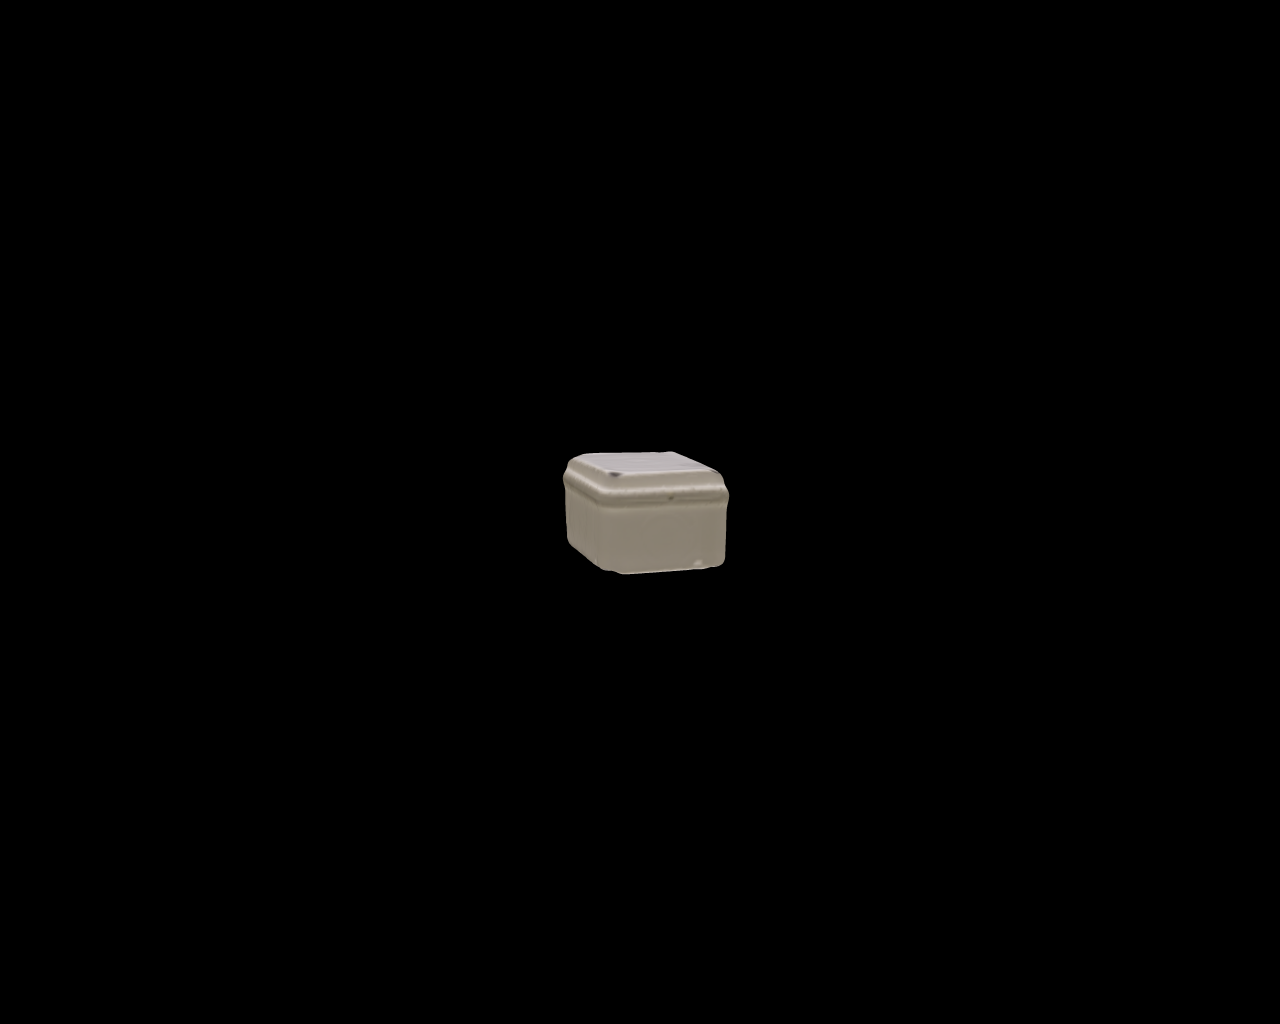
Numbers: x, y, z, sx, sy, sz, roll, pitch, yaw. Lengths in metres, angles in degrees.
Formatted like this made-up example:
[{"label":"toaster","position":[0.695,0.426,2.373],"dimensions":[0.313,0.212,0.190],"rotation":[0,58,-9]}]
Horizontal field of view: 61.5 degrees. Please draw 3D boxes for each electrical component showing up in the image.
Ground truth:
[{"label":"electrical component","position":[0.001,-0.003,0.650],"dimensions":[0.078,0.057,0.113],"rotation":[-3,10,-15]}]
